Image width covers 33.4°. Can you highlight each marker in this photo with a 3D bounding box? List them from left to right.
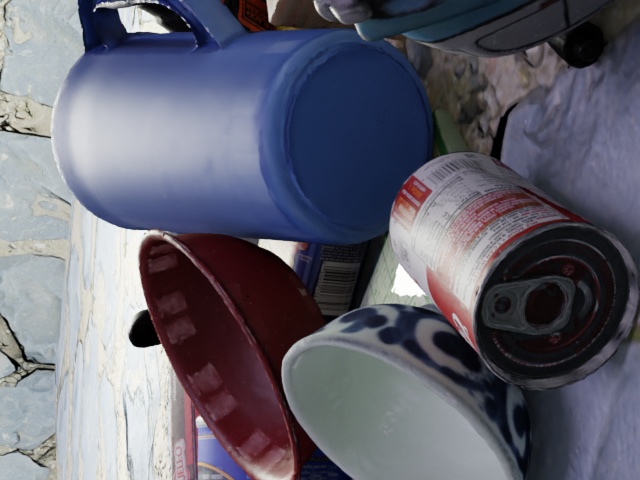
[{"bbox_3d":[0.093,-0.104,0.477,0.121,0.020,0.020,-118,35,-58],"label":"marker"}]

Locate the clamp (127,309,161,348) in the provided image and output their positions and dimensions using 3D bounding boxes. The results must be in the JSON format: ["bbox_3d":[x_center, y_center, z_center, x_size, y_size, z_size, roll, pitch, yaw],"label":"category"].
[{"bbox_3d":[-0.036,0.055,0.727,0.171,0.120,0.039,-33,-32,-53],"label":"clamp"}]

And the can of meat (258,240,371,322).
[{"bbox_3d":[-0.005,0.001,0.709,0.102,0.057,0.084,-119,39,-57],"label":"can of meat"}]

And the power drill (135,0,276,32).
[{"bbox_3d":[-0.080,-0.223,0.769,0.057,0.184,0.187,-12,68,34],"label":"power drill"}]

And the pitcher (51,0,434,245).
[{"bbox_3d":[-0.055,-0.070,0.615,0.243,0.149,0.145,9,82,54],"label":"pitcher"}]

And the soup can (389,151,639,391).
[{"bbox_3d":[0.075,0.008,0.439,0.102,0.068,0.068,-127,43,-64],"label":"soup can"}]

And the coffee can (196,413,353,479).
[{"bbox_3d":[-0.027,0.182,0.675,0.103,0.102,0.140,147,124,-69],"label":"coffee can"}]

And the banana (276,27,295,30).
[{"bbox_3d":[-0.014,-0.153,0.742,0.069,0.037,0.198,-80,-21,-84],"label":"banana"}]

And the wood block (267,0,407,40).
[{"bbox_3d":[0.037,-0.209,0.555,0.206,0.090,0.091,120,148,-54],"label":"wood block"}]

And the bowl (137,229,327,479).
[{"bbox_3d":[-0.037,0.057,0.588,0.162,0.055,0.162,46,152,33],"label":"bowl"}]

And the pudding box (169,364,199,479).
[{"bbox_3d":[-0.059,0.139,0.772,0.039,0.113,0.090,-19,63,35],"label":"pudding box"}]
